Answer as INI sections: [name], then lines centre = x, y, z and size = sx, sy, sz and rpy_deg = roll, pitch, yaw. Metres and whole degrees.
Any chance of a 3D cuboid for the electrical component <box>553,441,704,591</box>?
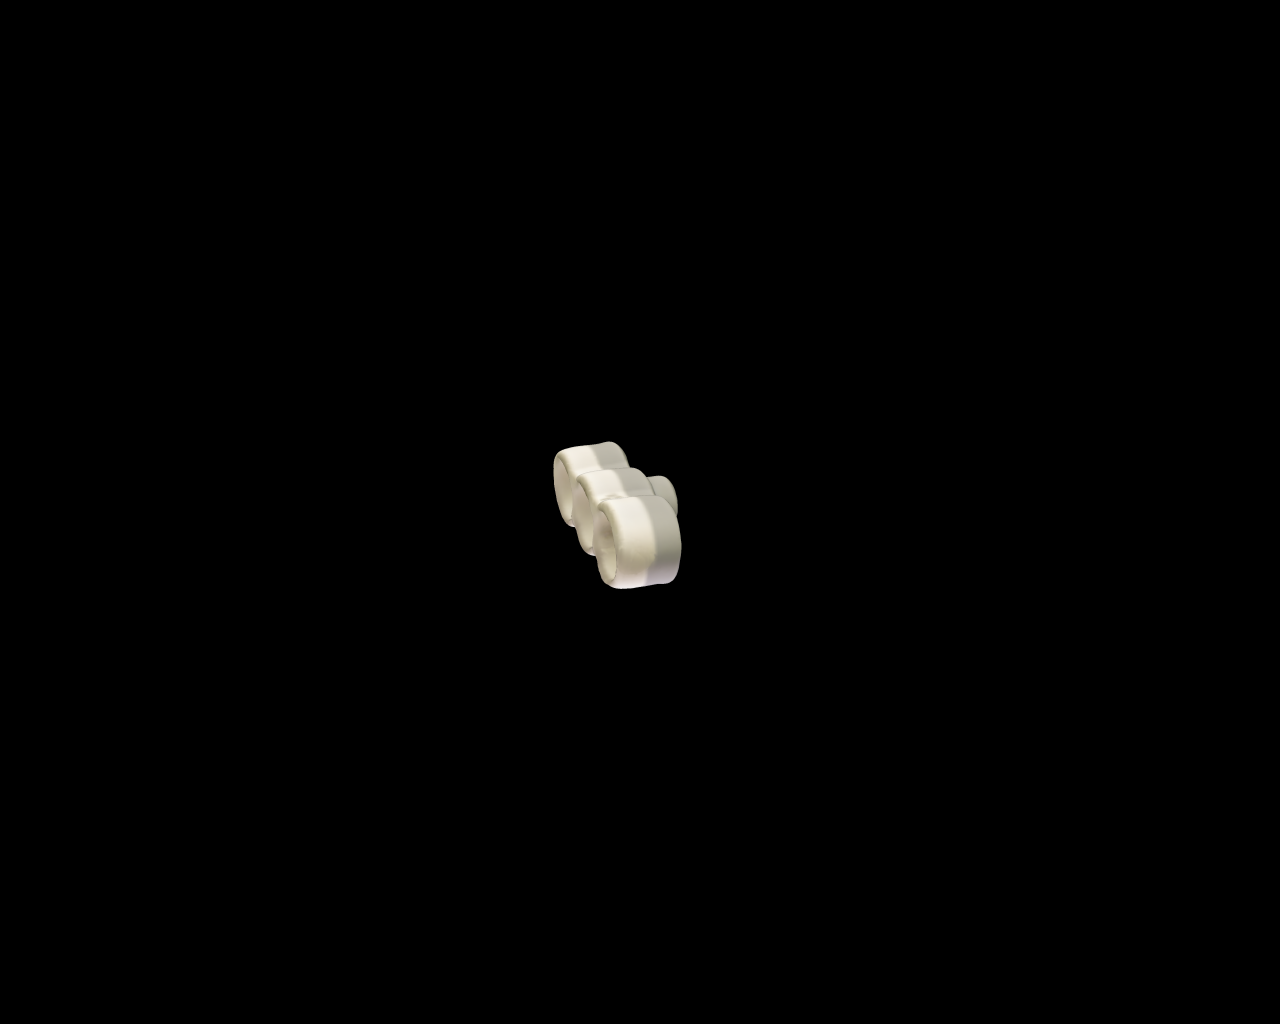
[electrical component]
centre = 0.001, -0.003, 0.650
size = 0.074, 0.052, 0.138
rpy_deg = -8, 26, -18
